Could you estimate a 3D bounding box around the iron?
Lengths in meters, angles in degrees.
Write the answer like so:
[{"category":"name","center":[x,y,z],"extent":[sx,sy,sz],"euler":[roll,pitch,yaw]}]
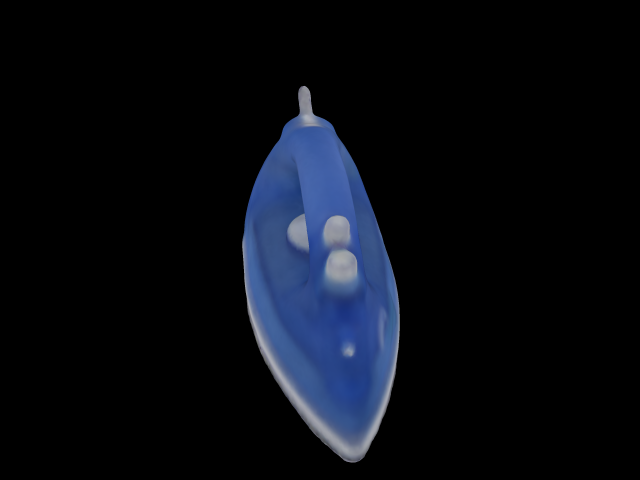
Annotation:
[{"category":"iron","center":[0.004,0.001,0.400],"extent":[0.118,0.141,0.258],"euler":[-5,36,-7]}]
